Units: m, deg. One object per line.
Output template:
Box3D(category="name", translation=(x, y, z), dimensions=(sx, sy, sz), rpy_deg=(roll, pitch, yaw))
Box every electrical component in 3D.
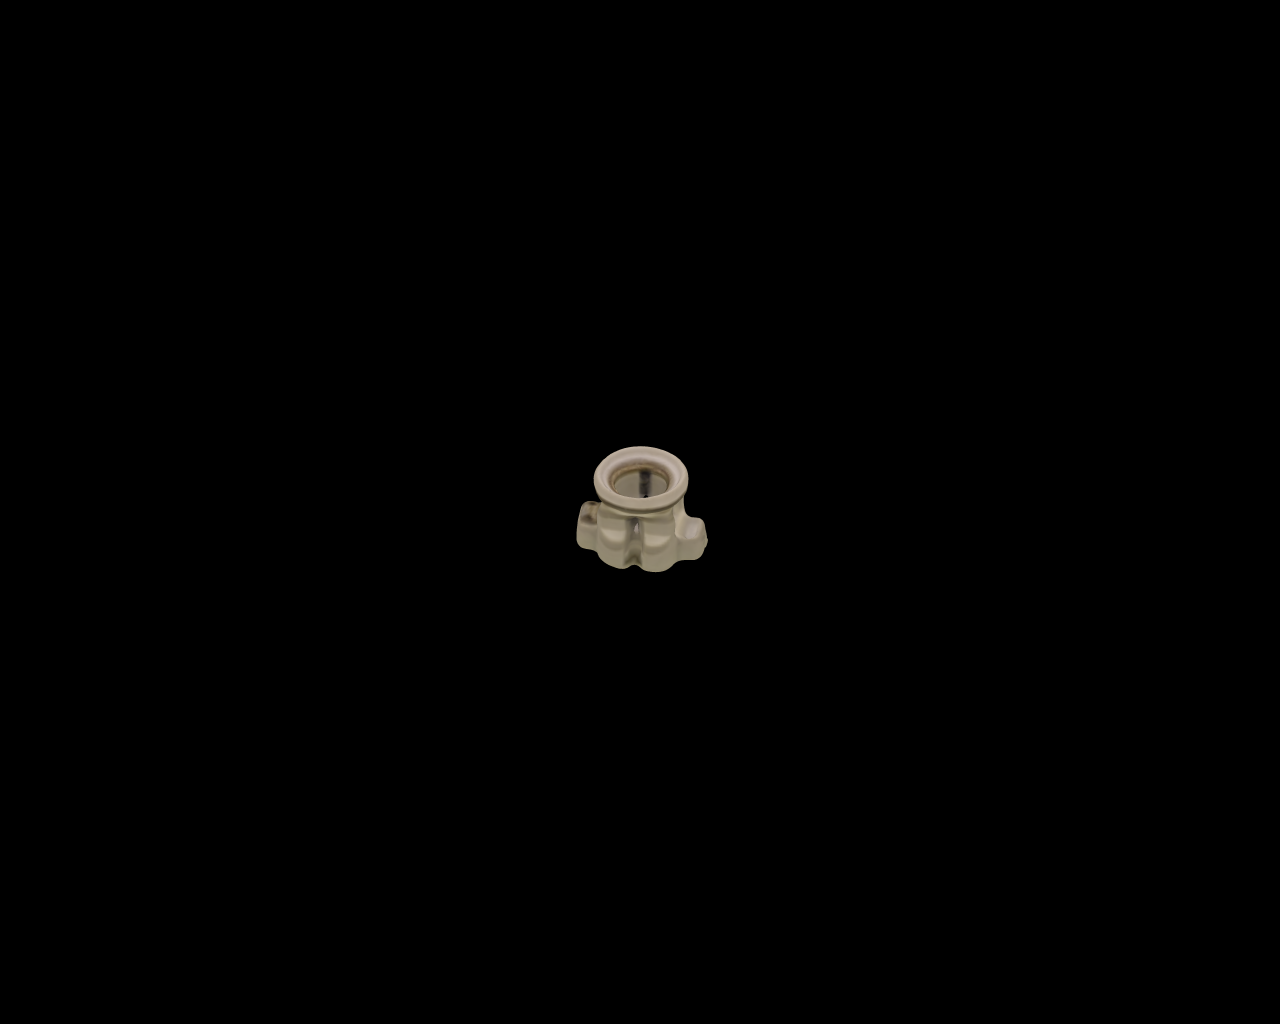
Box3D(category="electrical component", translation=(0.001, -0.003, 0.650), dimensions=(0.078, 0.056, 0.058), rpy_deg=(7, 40, 9))
